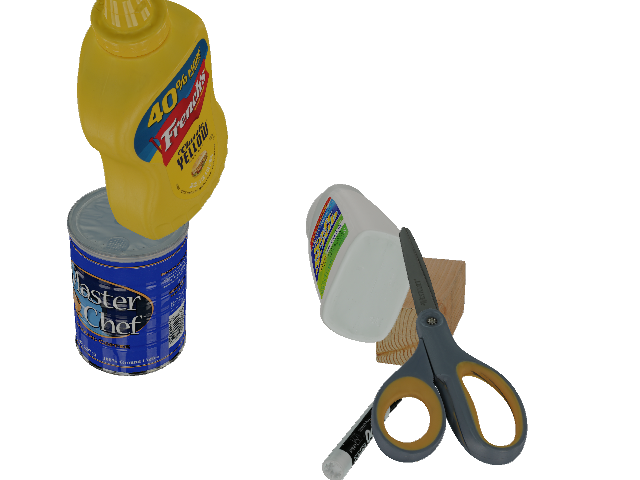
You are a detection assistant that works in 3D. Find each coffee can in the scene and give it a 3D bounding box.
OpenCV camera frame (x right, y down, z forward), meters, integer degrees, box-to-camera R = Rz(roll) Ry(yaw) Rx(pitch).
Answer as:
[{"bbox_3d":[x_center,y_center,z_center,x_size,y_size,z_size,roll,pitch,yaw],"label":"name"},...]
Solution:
[{"bbox_3d":[-0.169,0.035,0.950,0.102,0.140,0.103,4,38,-3],"label":"coffee can"}]

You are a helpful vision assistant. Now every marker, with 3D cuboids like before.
[{"bbox_3d":[0.035,0.146,0.832,0.020,0.020,0.120,0,22,28],"label":"marker"}]

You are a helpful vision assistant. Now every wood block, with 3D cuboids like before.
[{"bbox_3d":[0.150,0.101,1.558,0.091,0.090,0.205,5,20,16],"label":"wood block"}]

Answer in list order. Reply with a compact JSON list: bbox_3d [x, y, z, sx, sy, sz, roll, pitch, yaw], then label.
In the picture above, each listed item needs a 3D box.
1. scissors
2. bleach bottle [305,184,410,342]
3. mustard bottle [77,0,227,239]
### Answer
[{"bbox_3d":[0.054,0.064,0.655,0.096,0.016,0.202,-16,42,-15],"label":"scissors"},{"bbox_3d":[0.023,0.008,1.019,0.068,0.102,0.251,20,10,-14],"label":"bleach bottle"},{"bbox_3d":[-0.099,-0.084,0.625,0.058,0.096,0.191,27,-24,15],"label":"mustard bottle"}]
